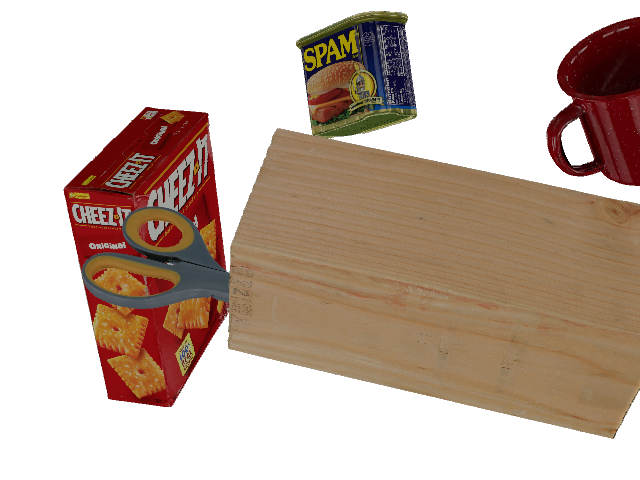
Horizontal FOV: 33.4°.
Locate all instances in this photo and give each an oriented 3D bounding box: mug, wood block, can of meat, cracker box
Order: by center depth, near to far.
[{"bbox_3d":[0.063,0.022,0.557,0.206,0.090,0.090,12,-42,6],"label":"wood block"},{"bbox_3d":[0.205,-0.084,0.715,0.117,0.081,0.093,-33,34,-5],"label":"mug"},{"bbox_3d":[0.030,-0.135,0.886,0.057,0.084,0.102,-5,-4,-40],"label":"can of meat"},{"bbox_3d":[-0.143,0.013,0.945,0.072,0.214,0.164,6,32,15],"label":"cracker box"}]

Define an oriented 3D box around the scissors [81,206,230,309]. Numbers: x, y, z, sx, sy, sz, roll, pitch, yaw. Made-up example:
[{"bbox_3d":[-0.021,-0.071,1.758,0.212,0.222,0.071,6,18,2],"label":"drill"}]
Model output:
[{"bbox_3d":[-0.061,0.019,0.738,0.201,0.096,0.016,4,-41,1],"label":"scissors"}]
